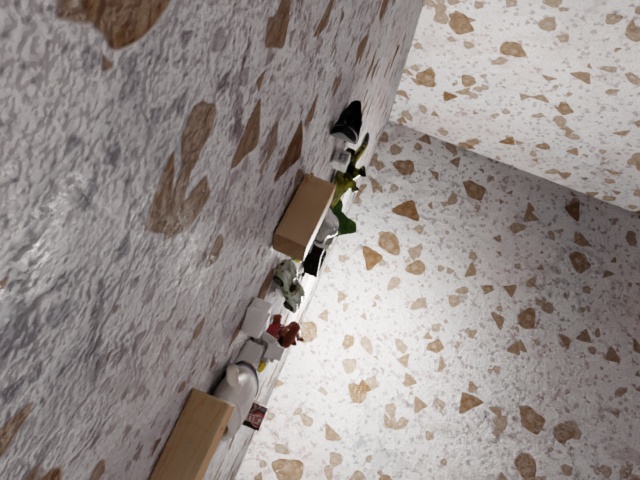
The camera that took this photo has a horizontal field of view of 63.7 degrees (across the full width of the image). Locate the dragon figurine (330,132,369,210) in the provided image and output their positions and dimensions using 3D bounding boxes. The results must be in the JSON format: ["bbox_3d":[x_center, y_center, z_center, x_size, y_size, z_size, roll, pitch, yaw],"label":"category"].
[{"bbox_3d":[0.089,-0.244,2.077,0.238,0.122,0.419,-47,-168,51],"label":"dragon figurine"}]

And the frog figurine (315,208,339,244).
[{"bbox_3d":[0.005,-0.083,1.645,0.140,0.123,0.156,-119,-148,-54],"label":"frog figurine"}]

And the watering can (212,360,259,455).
[{"bbox_3d":[-0.219,0.389,1.297,0.228,0.104,0.341,-60,171,-63],"label":"watering can"}]
